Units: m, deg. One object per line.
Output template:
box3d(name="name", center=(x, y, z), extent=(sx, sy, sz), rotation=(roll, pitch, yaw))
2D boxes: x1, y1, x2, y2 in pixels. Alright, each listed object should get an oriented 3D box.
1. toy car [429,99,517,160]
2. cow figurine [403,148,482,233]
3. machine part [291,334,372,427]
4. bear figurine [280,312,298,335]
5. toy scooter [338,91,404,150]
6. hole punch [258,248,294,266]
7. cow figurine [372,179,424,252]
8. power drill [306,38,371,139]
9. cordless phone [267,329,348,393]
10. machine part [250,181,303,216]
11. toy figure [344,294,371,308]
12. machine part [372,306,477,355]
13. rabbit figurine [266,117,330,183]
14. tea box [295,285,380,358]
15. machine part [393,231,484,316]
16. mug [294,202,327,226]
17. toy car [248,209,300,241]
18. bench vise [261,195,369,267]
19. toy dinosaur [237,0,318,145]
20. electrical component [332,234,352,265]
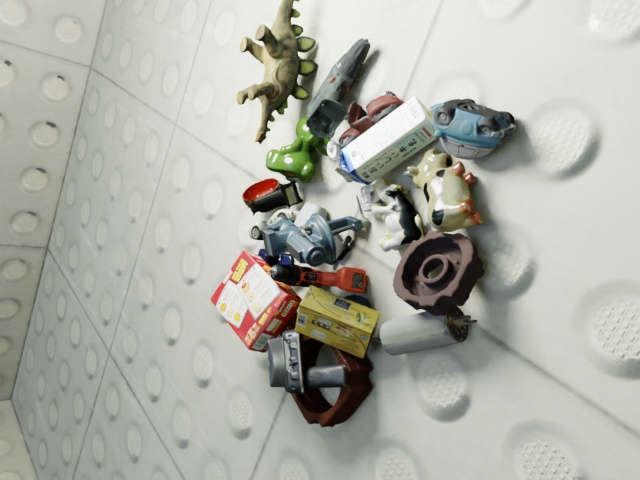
box3d(name="toy car", center=(0.291, -0.209, 1.044), extent=(0.162, 0.109, 0.102), rotation=(30, 130, 32))
box3d(name="cow figurine", center=(0.242, -0.101, 1.076), extent=(0.127, 0.085, 0.195), rotation=(-23, 52, 30))
box3d(name="machine part", center=(0.017, 0.317, 1.270), extent=(0.201, 0.087, 0.201), rotation=(52, 123, 37))
box3d(name="bear figurine", center=(-0.110, 0.196, 1.393), extent=(0.196, 0.120, 0.132), rotation=(-15, 71, 43))
box3d(name="toy scooter", center=(0.116, -0.286, 1.242), extent=(0.184, 0.075, 0.135), rotation=(-28, 43, 31))
box3d(name="hole punch", center=(-0.144, 0.082, 1.465), extent=(0.116, 0.092, 0.142), rotation=(14, 99, 50))
box3d(name="cow figurine", center=(0.169, -0.063, 1.166), extent=(0.098, 0.068, 0.167), rotation=(-20, 75, 38))
box3d(name="power drill", center=(0.037, -0.351, 1.279), extent=(0.232, 0.086, 0.207), rotation=(-46, 28, 41))
box3d(name="cordless phone", center=(-0.023, 0.271, 1.213), extent=(0.184, 0.088, 0.146), rotation=(-12, 75, 33))
box3d(name="machine part", center=(-0.120, -0.105, 1.422), extent=(0.139, 0.084, 0.039), rotation=(-22, 39, 1))
box3d(name="toy figure", center=(0.051, 0.164, 1.271), extent=(0.155, 0.064, 0.057), rotation=(-14, 115, 49))
box3d(name="machine part", center=(0.209, 0.185, 1.091), extent=(0.243, 0.079, 0.079), rotation=(-25, 68, 42))
box3d(name="rabbit figurine", center=(-0.045, -0.243, 1.379), extent=(0.159, 0.121, 0.170), rotation=(5, 75, 53))
box3d(name="tea box", center=(0.037, 0.181, 1.191), extent=(0.170, 0.068, 0.098), rotation=(21, 133, 9))
box3d(name="machine part", center=(0.230, 0.064, 1.053), extent=(0.179, 0.056, 0.179), rotation=(-28, 40, 27))
box3d(name="mug", center=(-0.018, -0.036, 1.352), extent=(0.110, 0.080, 0.107), rotation=(19, 93, 48))
box3d(name="toy car", center=(-0.115, -0.041, 1.455), extent=(0.202, 0.073, 0.056), rotation=(-24, 70, 42))
box3d(name="bench vise", center=(-0.005, -0.014, 1.243), extent=(0.224, 0.241, 0.128), rotation=(21, 127, 64))
box3d(name="toy dinosaur", center=(-0.105, -0.480, 1.405), extent=(0.105, 0.198, 0.470), rotation=(16, 97, 47))
box3d(name="electrical component", center=(0.042, 0.014, 1.323), extent=(0.094, 0.021, 0.063), rotation=(-54, 51, 30))
